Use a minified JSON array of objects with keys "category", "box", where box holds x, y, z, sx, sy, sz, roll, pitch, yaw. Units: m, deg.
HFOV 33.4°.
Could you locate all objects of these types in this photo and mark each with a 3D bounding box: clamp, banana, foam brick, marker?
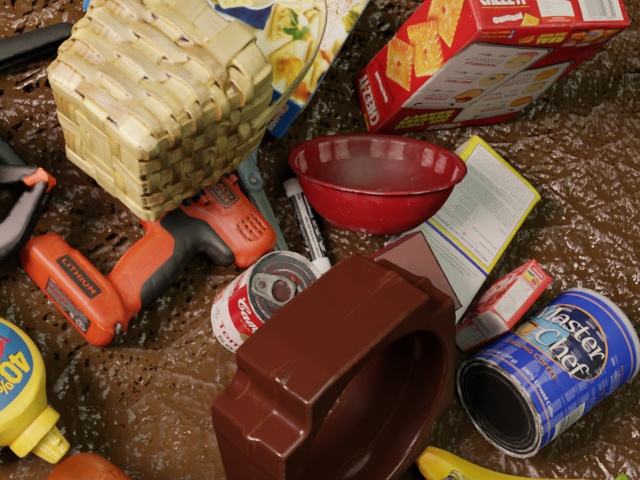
[{"category":"clamp","box":[-0.288,-0.014,0.819,0.171,0.039,0.120,-40,93,-6]},{"category":"banana","box":[0.171,0.218,0.953,0.197,0.070,0.037,8,30,-10]},{"category":"foam brick","box":[0.079,0.039,0.933,0.051,0.053,0.078,-29,92,-14]},{"category":"clamp","box":[-0.301,-0.135,0.879,0.209,0.036,0.164,19,67,-16]},{"category":"marker","box":[-0.006,0.001,0.972,0.020,0.020,0.121,-14,79,-27]}]

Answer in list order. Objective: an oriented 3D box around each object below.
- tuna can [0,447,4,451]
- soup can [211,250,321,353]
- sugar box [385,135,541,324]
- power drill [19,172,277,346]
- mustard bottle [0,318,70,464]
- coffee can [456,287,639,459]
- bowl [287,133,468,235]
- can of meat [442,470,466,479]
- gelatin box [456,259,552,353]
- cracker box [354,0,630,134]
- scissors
[{"category":"tuna can","box":[-0.271,0.129,0.806,0.086,0.034,0.086,7,70,-21]},{"category":"soup can","box":[-0.045,0.055,0.889,0.068,0.102,0.068,8,70,-22]},{"category":"sugar box","box":[0.130,-0.007,1.020,0.093,0.048,0.176,42,66,-6]},{"category":"power drill","box":[-0.154,-0.017,0.891,0.187,0.057,0.184,-40,83,-28]},{"category":"mustard bottle","box":[-0.257,0.093,0.767,0.191,0.058,0.096,44,50,-8]},{"category":"coffee can","box":[0.210,0.120,0.979,0.140,0.103,0.103,-30,86,-28]},{"category":"bowl","box":[0.049,-0.047,0.962,0.161,0.162,0.055,-9,116,-26]},{"category":"can of meat","box":[0.097,0.249,0.869,0.083,0.057,0.102,-19,45,-18]},{"category":"gelatin box","box":[0.164,0.062,0.986,0.030,0.089,0.073,47,61,0]},{"category":"cracker box","box":[0.150,-0.174,0.987,0.164,0.214,0.072,-8,75,-26]},{"category":"scissors","box":[-0.053,-0.069,0.977,0.096,0.016,0.202,-37,90,-29]}]
